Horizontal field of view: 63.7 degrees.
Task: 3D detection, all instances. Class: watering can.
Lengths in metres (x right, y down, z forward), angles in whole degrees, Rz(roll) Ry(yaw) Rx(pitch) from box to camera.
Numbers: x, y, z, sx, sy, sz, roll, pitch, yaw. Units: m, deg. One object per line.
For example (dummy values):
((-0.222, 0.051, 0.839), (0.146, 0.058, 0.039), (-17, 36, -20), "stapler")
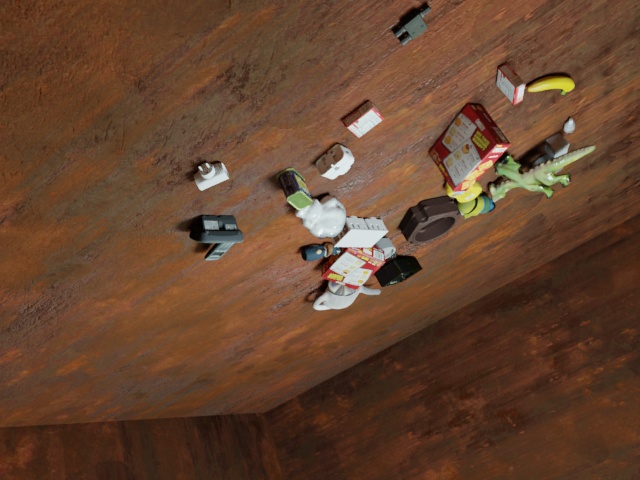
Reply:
((0.132, 0.223, 2.252), (0.349, 0.106, 0.219), (-13, 150, -20), "watering can")

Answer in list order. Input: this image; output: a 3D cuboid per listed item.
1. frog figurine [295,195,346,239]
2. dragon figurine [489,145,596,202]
((0.005, -0.080, 1.593), (0.138, 0.124, 0.157), (-58, 141, -6), "frog figurine")
((0.748, -0.248, 1.842), (0.242, 0.125, 0.402), (8, 152, -11), "dragon figurine")
